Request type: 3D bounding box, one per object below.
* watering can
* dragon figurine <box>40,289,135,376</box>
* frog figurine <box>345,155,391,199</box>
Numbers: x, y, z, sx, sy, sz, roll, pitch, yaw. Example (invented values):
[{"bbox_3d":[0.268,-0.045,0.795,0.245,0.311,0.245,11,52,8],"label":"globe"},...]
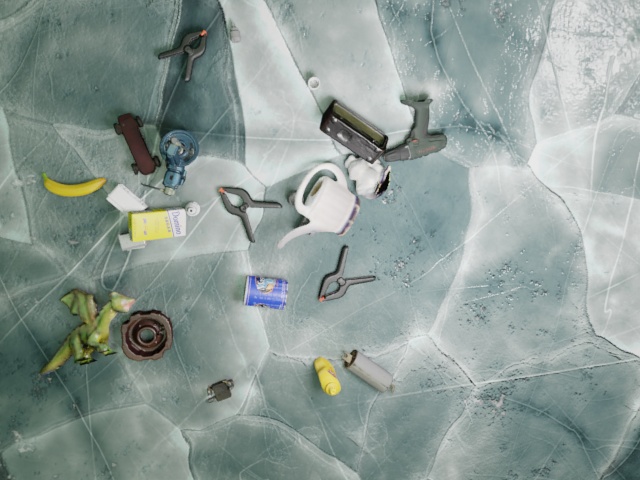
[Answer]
[{"bbox_3d":[0.005,-0.086,1.705,0.223,0.352,0.103,31,-17,-18],"label":"watering can"},{"bbox_3d":[-0.780,0.281,1.681,0.409,0.245,0.121,-19,-11,12],"label":"dragon figurine"},{"bbox_3d":[0.156,-0.217,1.757,0.160,0.137,0.122,25,8,25],"label":"frog figurine"}]
